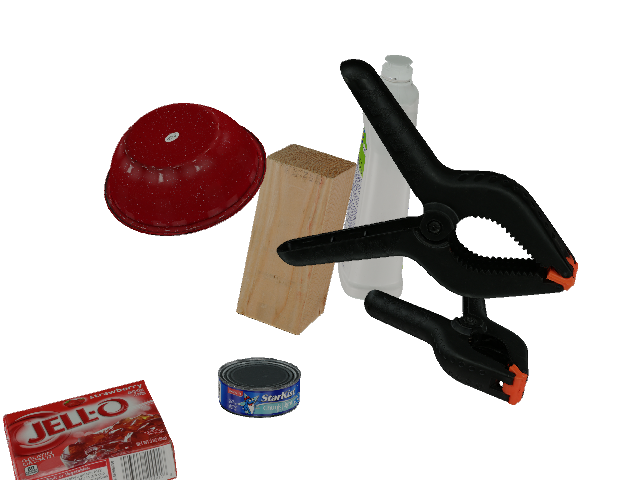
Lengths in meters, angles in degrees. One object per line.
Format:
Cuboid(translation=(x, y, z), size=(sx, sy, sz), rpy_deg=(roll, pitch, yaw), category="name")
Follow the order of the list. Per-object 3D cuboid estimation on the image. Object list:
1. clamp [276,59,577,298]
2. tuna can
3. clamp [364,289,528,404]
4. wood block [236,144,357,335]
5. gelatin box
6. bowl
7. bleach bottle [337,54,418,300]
Cuboid(translation=(0.080, -0.026, 0.736), size=(0.210, 0.165, 0.036), rpy_deg=(18, 30, 11), category="clamp")
Cuboid(translation=(-0.063, 0.152, 1.102), size=(0.086, 0.034, 0.086), rpy_deg=(2, 15, -1), category="tuna can")
Cuboid(translation=(0.132, 0.079, 0.932), size=(0.120, 0.039, 0.172), rpy_deg=(-19, 40, -29), category="clamp")
Cuboid(translation=(-0.031, -0.003, 1.318), size=(0.090, 0.206, 0.090), rpy_deg=(19, 22, 16), category="wood block")
Cuboid(translation=(-0.137, 0.120, 0.629), size=(0.089, 0.030, 0.073), rpy_deg=(-12, 26, -18), category="gelatin box")
Cuboid(translation=(-0.135, -0.081, 1.015), size=(0.162, 0.162, 0.055), rpy_deg=(0, -41, 12), category="bowl")
Cuboid(translation=(0.066, -0.068, 1.120), size=(0.068, 0.251, 0.102), rpy_deg=(3, 29, -8), category="bleach bottle")
